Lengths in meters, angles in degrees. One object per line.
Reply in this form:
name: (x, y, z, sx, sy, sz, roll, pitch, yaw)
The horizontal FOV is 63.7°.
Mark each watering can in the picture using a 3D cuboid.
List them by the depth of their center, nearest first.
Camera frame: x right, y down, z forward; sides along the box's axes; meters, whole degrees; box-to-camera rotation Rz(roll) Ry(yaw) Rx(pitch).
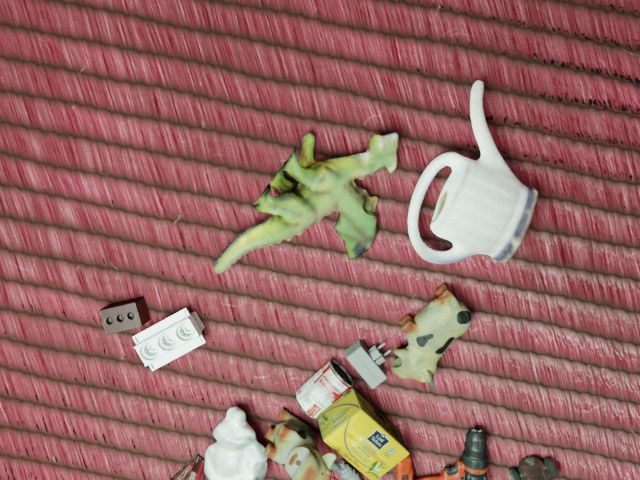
watering can: (0.305, -0.104, 0.967, 0.224, 0.346, 0.104, 23, 6, -2)

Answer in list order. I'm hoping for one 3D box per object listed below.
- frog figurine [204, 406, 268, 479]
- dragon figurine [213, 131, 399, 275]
frog figurine: (-0.169, 0.417, 1.028, 0.136, 0.162, 0.122, -17, -24, 34)
dragon figurine: (0.003, -0.050, 0.984, 0.242, 0.408, 0.123, 34, 6, -11)
